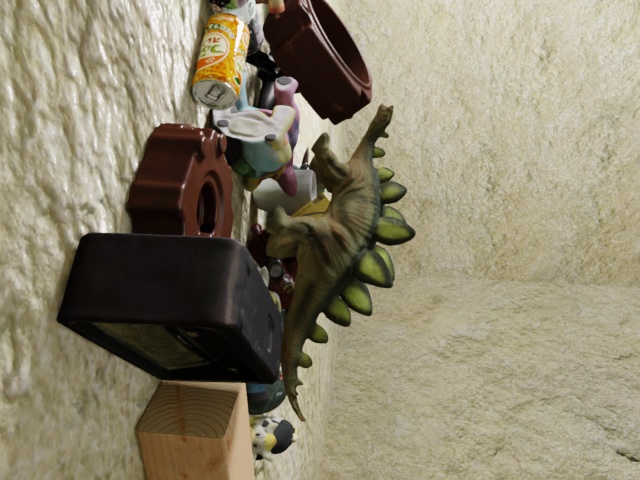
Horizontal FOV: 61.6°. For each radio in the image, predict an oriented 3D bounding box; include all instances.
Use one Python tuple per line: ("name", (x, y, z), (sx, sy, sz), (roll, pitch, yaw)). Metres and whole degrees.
("radio", (-0.111, 0.073, 0.476), (0.229, 0.131, 0.073), (79, 14, -66))

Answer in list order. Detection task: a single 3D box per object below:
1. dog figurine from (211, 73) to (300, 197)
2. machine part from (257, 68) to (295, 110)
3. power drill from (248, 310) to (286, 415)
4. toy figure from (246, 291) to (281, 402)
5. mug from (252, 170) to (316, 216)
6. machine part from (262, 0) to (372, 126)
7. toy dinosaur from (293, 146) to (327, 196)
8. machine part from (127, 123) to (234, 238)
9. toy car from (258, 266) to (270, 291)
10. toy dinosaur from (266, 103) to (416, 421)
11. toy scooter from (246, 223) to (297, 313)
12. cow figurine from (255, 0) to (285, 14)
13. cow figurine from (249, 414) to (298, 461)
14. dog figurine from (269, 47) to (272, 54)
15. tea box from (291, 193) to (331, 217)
("dog figurine", (-0.082, -0.121, 0.778), (0.219, 0.109, 0.191), (88, 7, -54))
("machine part", (-0.082, -0.245, 0.923), (0.084, 0.039, 0.139), (33, 60, -43))
("power drill", (-0.085, 0.208, 0.977), (0.232, 0.086, 0.207), (12, 96, -80))
("toy figure", (-0.102, 0.156, 0.821), (0.089, 0.082, 0.180), (22, 73, -85))
("mug", (-0.062, -0.077, 0.955), (0.109, 0.107, 0.081), (86, 9, -58))
("machine part", (0.003, -0.310, 0.894), (0.200, 0.087, 0.201), (47, 29, -28))
("toy dinosaur", (-0.043, -0.028, 1.151), (0.404, 0.131, 0.192), (95, 2, -59))
("machine part", (-0.135, -0.029, 0.557), (0.179, 0.056, 0.179), (3, 91, -84))
("toy car", (-0.115, 0.106, 0.710), (0.202, 0.074, 0.056), (-79, 173, -53))
("toy dinosaur", (0.021, 0.011, 0.780), (0.105, 0.199, 0.471), (76, 39, -79))
("toy scooter", (-0.071, 0.041, 0.904), (0.135, 0.075, 0.184), (59, -1, -26))
("cow figurine", (-0.076, -0.434, 0.809), (0.195, 0.086, 0.127), (-75, 168, -45))
("cow figurine", (-0.091, 0.339, 0.921), (0.167, 0.098, 0.068), (63, 37, -77))
("dog figurine", (-0.046, -0.391, 1.035), (0.172, 0.121, 0.190), (68, 24, -4))
("tea box", (-0.002, -0.003, 0.935), (0.068, 0.098, 0.169), (52, -3, 19))
